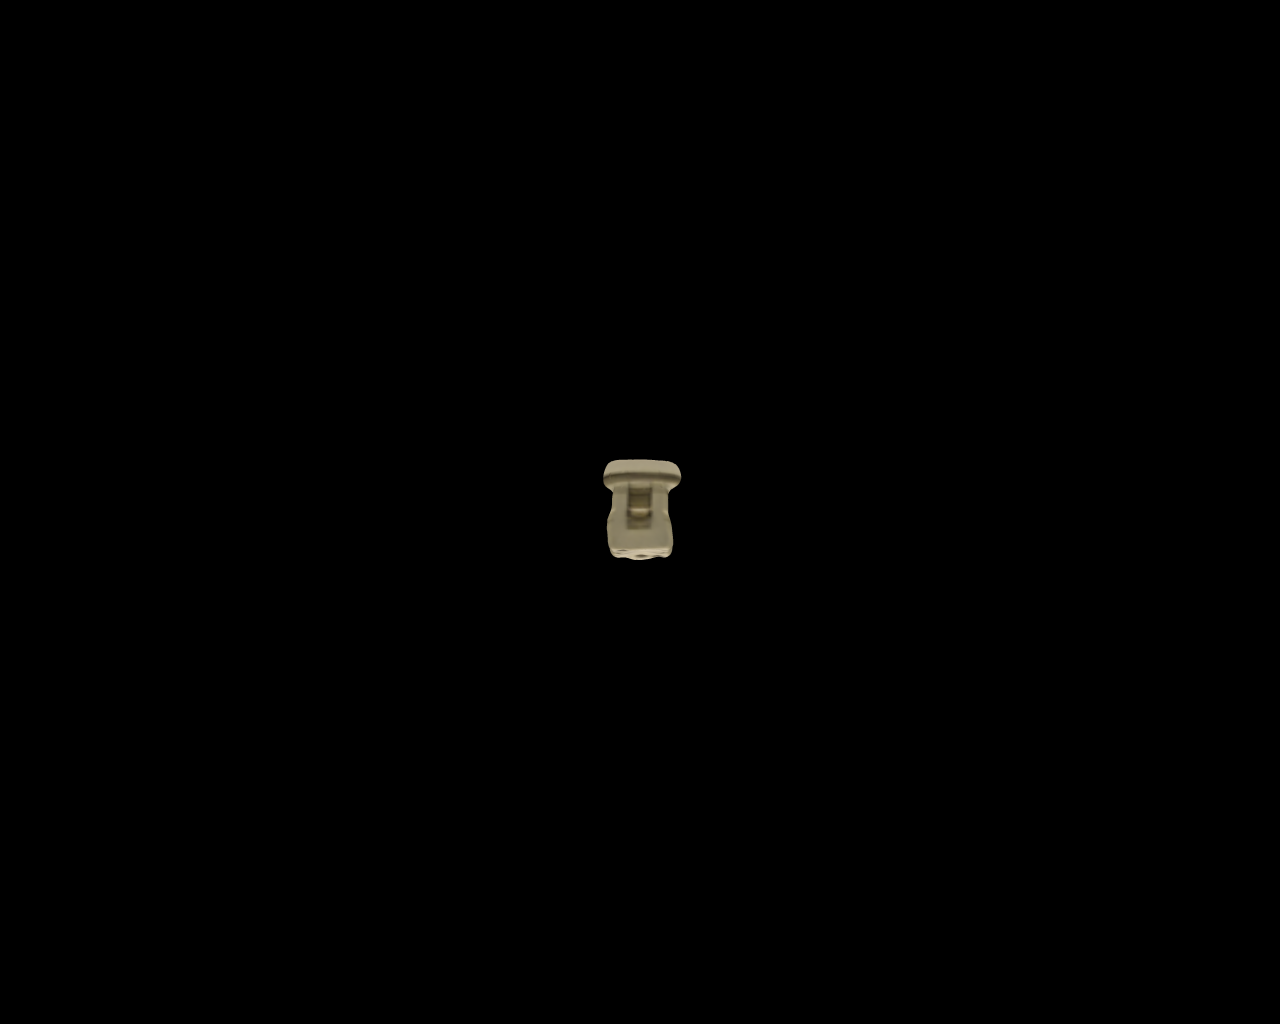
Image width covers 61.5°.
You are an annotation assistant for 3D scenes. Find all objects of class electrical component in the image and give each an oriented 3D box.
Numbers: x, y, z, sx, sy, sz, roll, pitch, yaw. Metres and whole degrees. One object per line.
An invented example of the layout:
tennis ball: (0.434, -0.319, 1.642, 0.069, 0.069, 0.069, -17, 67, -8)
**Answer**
electrical component: (0.001, -0.003, 0.650, 0.048, 0.055, 0.066, 0, -9, 0)
